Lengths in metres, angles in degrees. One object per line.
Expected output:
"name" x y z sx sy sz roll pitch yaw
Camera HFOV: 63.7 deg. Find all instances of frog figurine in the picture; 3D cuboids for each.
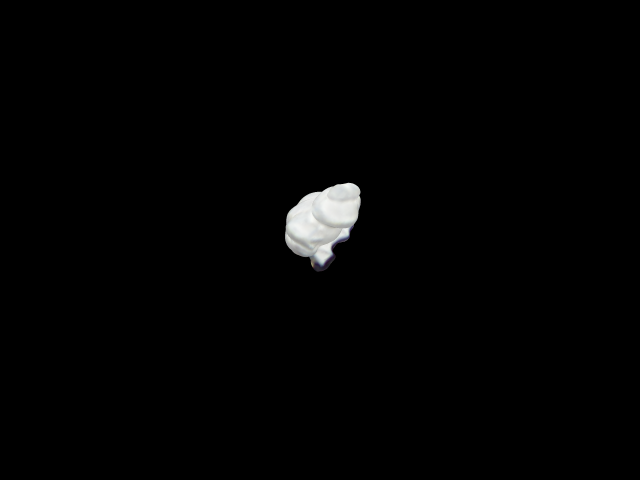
"frog figurine" 0.003 -0.043 0.850 0.139 0.124 0.156 -34 -26 -19
